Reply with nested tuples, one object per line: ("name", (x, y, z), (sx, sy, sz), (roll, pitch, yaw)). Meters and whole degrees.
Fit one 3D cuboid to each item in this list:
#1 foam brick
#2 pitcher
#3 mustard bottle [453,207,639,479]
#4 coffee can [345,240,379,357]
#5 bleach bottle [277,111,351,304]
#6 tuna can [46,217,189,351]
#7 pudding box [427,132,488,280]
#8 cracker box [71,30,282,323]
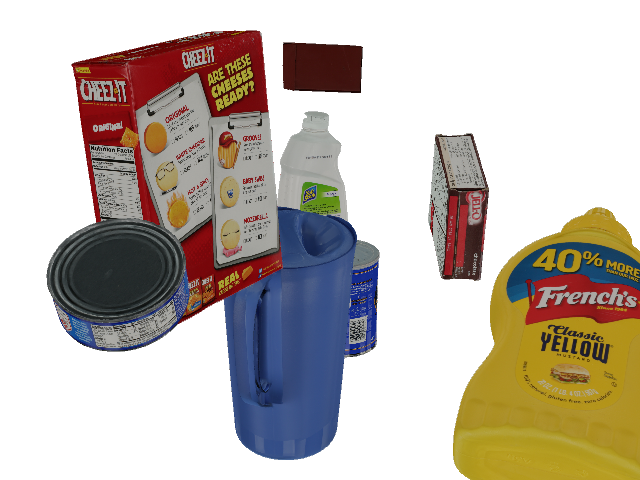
("foam brick", (0.002, -0.188, 1.164), (0.078, 0.051, 0.053), (0, 11, -16))
("pitcher", (-0.038, 0.100, 1.063), (0.149, 0.243, 0.145), (-12, 30, -23))
("mustard bottle", (0.135, 0.048, 0.556), (0.096, 0.058, 0.191), (9, 42, 16))
("coffee can", (0.031, 0.080, 1.515), (0.103, 0.140, 0.103), (0, 22, 0))
("bleach bottle", (-0.005, -0.033, 1.316), (0.102, 0.251, 0.068), (-8, 22, -32))
("tuna can", (-0.125, 0.027, 0.669), (0.086, 0.086, 0.034), (0, -43, 2))
("pudding box", (0.120, -0.031, 0.935), (0.039, 0.090, 0.113), (0, 30, -2))
("cracker box", (-0.112, -0.055, 0.881), (0.072, 0.214, 0.163), (6, 21, 34))
